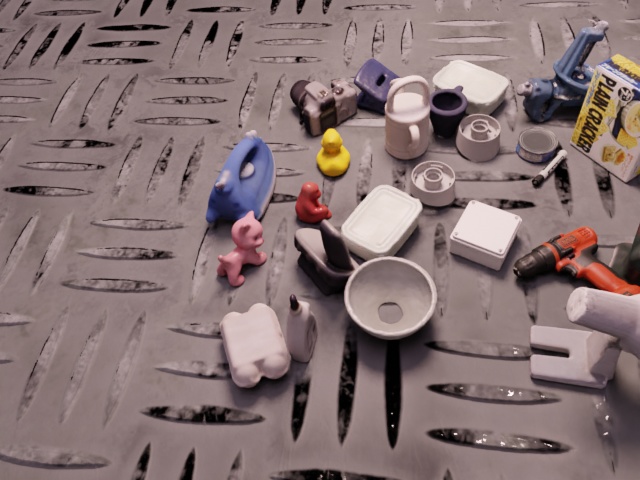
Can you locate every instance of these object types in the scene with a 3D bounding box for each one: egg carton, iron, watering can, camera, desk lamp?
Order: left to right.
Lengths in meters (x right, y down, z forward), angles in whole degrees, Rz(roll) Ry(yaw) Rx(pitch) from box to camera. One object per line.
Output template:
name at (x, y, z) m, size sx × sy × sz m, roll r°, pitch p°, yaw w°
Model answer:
iron at (-0.165, -0.154, 1.241) m, size 0.118 × 0.142 × 0.258 m, roll 10°, pitch 55°, yaw 13°
egg carton at (-0.117, 0.188, 1.025) m, size 0.107 × 0.069 × 0.150 m, roll -18°, pitch 54°, yaw -8°
camera at (-0.001, -0.348, 1.395) m, size 0.143 × 0.101 × 0.136 m, roll -33°, pitch 57°, yaw -17°
watering can at (0.189, -0.286, 1.269) m, size 0.101 × 0.194 × 0.172 m, roll -28°, pitch 55°, yaw -14°
desk lamp at (0.455, 0.151, 0.901) m, size 0.203 × 0.214 × 0.118 m, roll 5°, pitch 54°, yaw 10°

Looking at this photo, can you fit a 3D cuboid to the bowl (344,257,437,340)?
bowl at (0.128, 0.118, 1.048) m, size 0.167 × 0.075 × 0.167 m, roll -3°, pitch 53°, yaw 4°

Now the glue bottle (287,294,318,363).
glue bottle at (-0.035, 0.142, 0.986) m, size 0.037 × 0.173 × 0.078 m, roll 10°, pitch 55°, yaw 13°

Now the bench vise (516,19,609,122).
bench vise at (0.555, -0.370, 1.277) m, size 0.208 × 0.220 × 0.121 m, roll -29°, pitch 55°, yaw -15°

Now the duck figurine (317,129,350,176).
duck figurine at (0.028, -0.204, 1.293) m, size 0.077 × 0.086 × 0.104 m, roll -4°, pitch 53°, yaw 3°

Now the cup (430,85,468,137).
cup at (0.297, -0.295, 1.327) m, size 0.091 × 0.095 × 0.118 m, roll 25°, pitch 60°, yaw 23°

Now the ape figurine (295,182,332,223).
ape figurine at (-0.018, -0.085, 1.204) m, size 0.076 × 0.092 × 0.077 m, roll -9°, pitch 53°, yaw -1°

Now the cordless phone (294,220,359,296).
cordless phone at (0.010, 0.004, 1.077) m, size 0.094 × 0.185 × 0.147 m, roll -36°, pitch 57°, yaw -19°

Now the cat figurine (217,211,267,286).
cat figurine at (-0.156, 0.009, 1.133) m, size 0.067 × 0.118 × 0.128 m, roll 30°, pitch 62°, yaw 25°

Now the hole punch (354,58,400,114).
hole punch at (0.144, -0.382, 1.410) m, size 0.100 × 0.091 × 0.109 m, roll 21°, pitch 58°, yaw 20°

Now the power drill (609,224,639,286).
power drill at (0.586, -0.013, 1.014) m, size 0.075 × 0.209 × 0.230 m, roll 21°, pitch 58°, yaw 21°
